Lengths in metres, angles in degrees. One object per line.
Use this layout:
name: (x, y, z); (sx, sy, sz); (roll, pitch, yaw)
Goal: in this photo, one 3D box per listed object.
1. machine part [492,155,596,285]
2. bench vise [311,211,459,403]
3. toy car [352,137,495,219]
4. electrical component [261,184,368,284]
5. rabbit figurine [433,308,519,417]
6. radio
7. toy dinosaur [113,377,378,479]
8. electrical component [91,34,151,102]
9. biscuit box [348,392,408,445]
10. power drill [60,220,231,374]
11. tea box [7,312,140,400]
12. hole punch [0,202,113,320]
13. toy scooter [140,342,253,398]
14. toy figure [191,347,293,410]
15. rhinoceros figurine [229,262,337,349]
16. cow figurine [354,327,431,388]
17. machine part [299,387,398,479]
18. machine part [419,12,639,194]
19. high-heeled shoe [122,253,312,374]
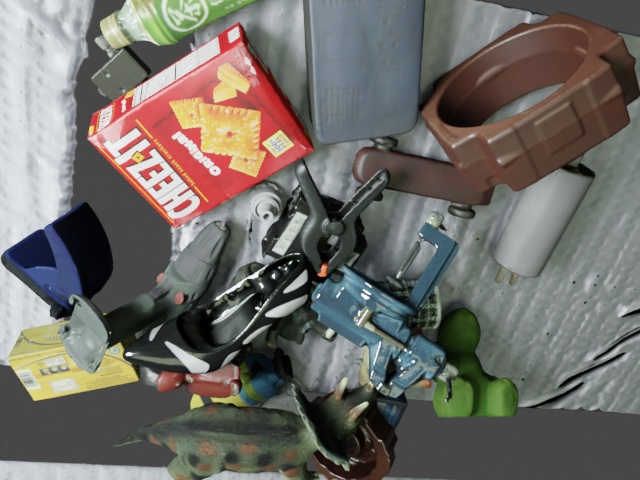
machine part: (0.319, -0.033, 0.774); (0.079, 0.079, 0.243); (11, 118, -13)
bench vise: (0.116, 0.079, 0.718); (0.224, 0.128, 0.240); (32, 92, 17)
toy car: (0.142, -0.086, 0.736); (0.202, 0.053, 0.089); (9, 103, -11)
electrical component: (-0.002, -0.002, 0.768); (0.134, 0.058, 0.115); (27, 117, -21)
rabbit figurine: (0.237, 0.200, 0.876); (0.121, 0.170, 0.159); (2, 162, -5)
radio: (0.050, -0.233, 0.626); (0.131, 0.073, 0.229); (-6, 123, -4)
toy dinosaur: (-0.111, 0.274, 0.752); (0.405, 0.131, 0.192); (-2, 138, -3)
electrical component: (-0.240, -0.196, 0.644); (0.063, 0.021, 0.094); (-34, 120, 15)
biscuit box: (0.095, 0.340, 0.983); (0.059, 0.063, 0.202); (11, 119, -12)
power drill: (-0.232, 0.077, 0.723); (0.086, 0.207, 0.232); (41, 122, 9)
tea box: (-0.370, 0.177, 0.829); (0.170, 0.068, 0.098); (-10, 123, -1)
hole punch: (-0.326, 0.021, 0.708); (0.092, 0.142, 0.115); (-37, 107, 11)
toy scooter: (-0.154, 0.172, 0.775); (0.135, 0.184, 0.075); (14, 110, 17)
toy figure: (-0.131, 0.242, 0.883); (0.180, 0.089, 0.082); (-25, 116, 12)
rhinoceros figurine: (-0.054, 0.101, 0.822); (0.190, 0.073, 0.112); (37, 100, -22)
cow figurine: (0.110, 0.203, 0.854); (0.127, 0.085, 0.194); (-5, 153, 9)
machine part: (0.047, 0.341, 0.930); (0.180, 0.056, 0.179); (11, 113, 27)
machine part: (0.231, -0.157, 0.616); (0.201, 0.202, 0.087); (-33, 123, 13)
high-heeled shoe: (-0.124, 0.090, 0.697); (0.249, 0.086, 0.145); (-10, 135, -33)
